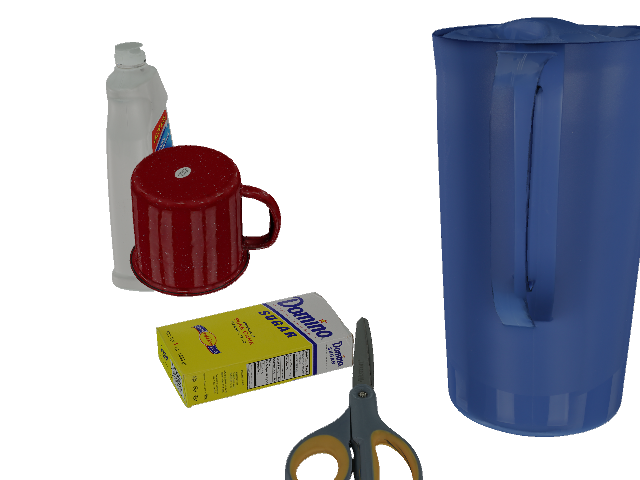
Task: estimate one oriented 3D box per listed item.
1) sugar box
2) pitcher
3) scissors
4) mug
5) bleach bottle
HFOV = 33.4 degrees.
[{"bbox_3d":[-0.065,0.105,1.058,0.176,0.048,0.093,-14,32,-19],"label":"sugar box"},{"bbox_3d":[0.129,-0.008,0.636,0.149,0.243,0.145,-8,17,-24],"label":"pitcher"},{"bbox_3d":[0.012,0.117,0.731,0.096,0.016,0.202,-6,32,-11],"label":"scissors"},{"bbox_3d":[-0.088,-0.017,0.805,0.117,0.081,0.093,3,38,0],"label":"mug"},{"bbox_3d":[-0.189,-0.079,1.119,0.068,0.251,0.102,4,26,15],"label":"bleach bottle"}]
